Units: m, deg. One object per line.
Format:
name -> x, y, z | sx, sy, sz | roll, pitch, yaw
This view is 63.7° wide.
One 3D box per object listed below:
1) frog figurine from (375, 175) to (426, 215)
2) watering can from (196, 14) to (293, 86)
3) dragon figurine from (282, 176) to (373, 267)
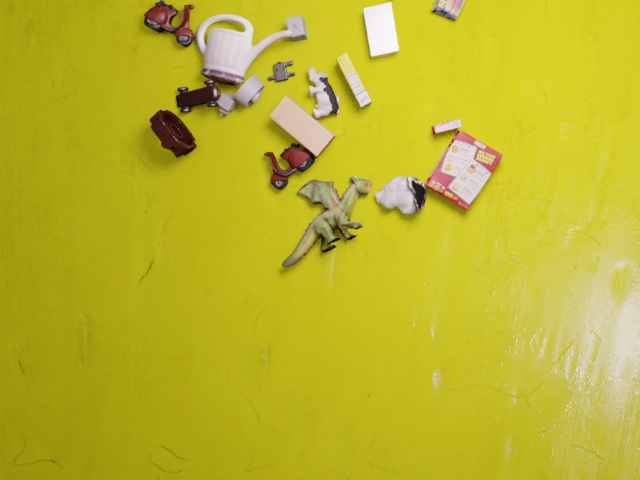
frog figurine -> 0.273, -0.147, 1.741 | 0.158, 0.125, 0.136 | -15, 110, 45
watering can -> -0.265, -0.618, 1.692 | 0.349, 0.104, 0.222 | 17, 101, 19
dragon figurine -> 0.005, -0.090, 1.783 | 0.409, 0.121, 0.245 | -25, 79, 8
